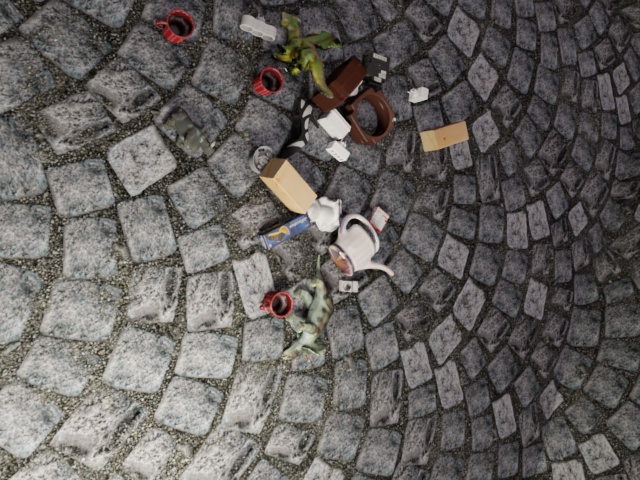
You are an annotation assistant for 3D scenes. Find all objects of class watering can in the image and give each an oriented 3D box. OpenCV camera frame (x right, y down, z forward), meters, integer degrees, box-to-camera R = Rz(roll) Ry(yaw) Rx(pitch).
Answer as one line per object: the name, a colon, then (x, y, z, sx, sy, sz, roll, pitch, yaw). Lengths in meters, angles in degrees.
watering can: (0.166, 0.061, 2.075, 0.227, 0.343, 0.104, -40, 20, -25)

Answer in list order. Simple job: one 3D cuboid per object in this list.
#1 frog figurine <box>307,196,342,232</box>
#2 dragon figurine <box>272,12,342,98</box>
frog figurine: (0.006, -0.101, 2.000, 0.159, 0.136, 0.124, 0, 11, 4)
dragon figurine: (-0.021, -0.696, 1.897, 0.245, 0.413, 0.120, -40, -15, -20)
